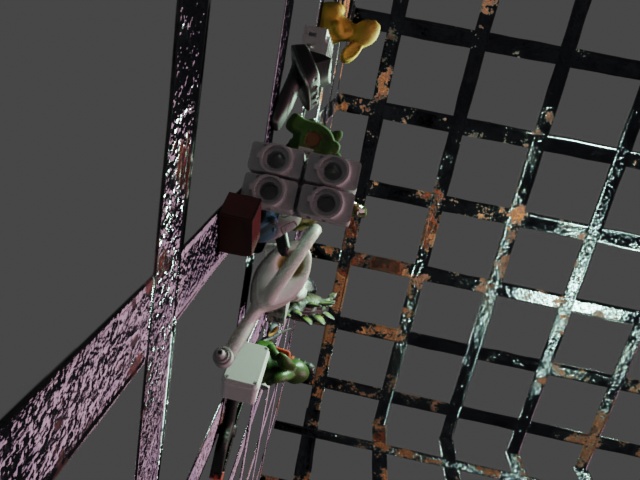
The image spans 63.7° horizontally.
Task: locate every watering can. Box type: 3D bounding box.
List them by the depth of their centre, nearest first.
[{"bbox_3d":[-0.108,0.111,1.089,0.352,0.104,0.221,-55,-178,-19],"label":"watering can"}]

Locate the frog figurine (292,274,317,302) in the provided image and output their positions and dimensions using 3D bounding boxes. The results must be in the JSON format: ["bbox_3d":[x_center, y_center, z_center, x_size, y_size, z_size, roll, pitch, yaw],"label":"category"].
[{"bbox_3d":[-0.104,0.145,1.752,0.159,0.122,0.138,3,77,-54],"label":"frog figurine"}]

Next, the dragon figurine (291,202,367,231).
[{"bbox_3d":[0.004,-0.070,1.393,0.408,0.243,0.123,61,36,-84],"label":"dragon figurine"}]
